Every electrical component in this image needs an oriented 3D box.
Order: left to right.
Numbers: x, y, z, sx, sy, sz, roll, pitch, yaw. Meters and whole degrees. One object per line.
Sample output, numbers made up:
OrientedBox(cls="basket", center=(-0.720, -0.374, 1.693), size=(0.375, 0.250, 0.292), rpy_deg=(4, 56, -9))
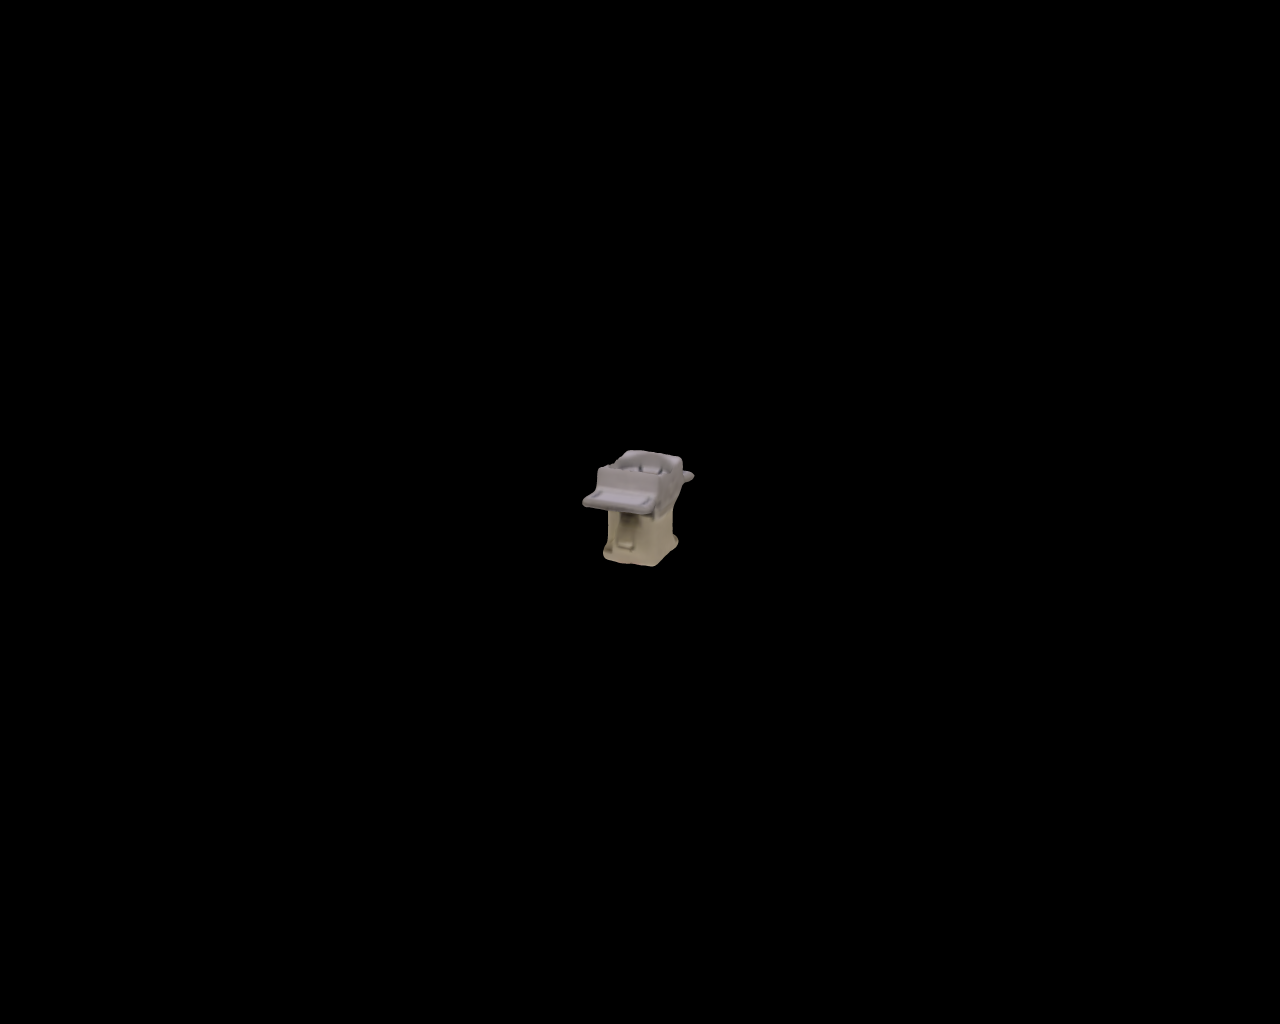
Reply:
OrientedBox(cls="electrical component", center=(0.001, -0.003, 0.650), size=(0.042, 0.063, 0.081), rpy_deg=(8, 20, 22))
